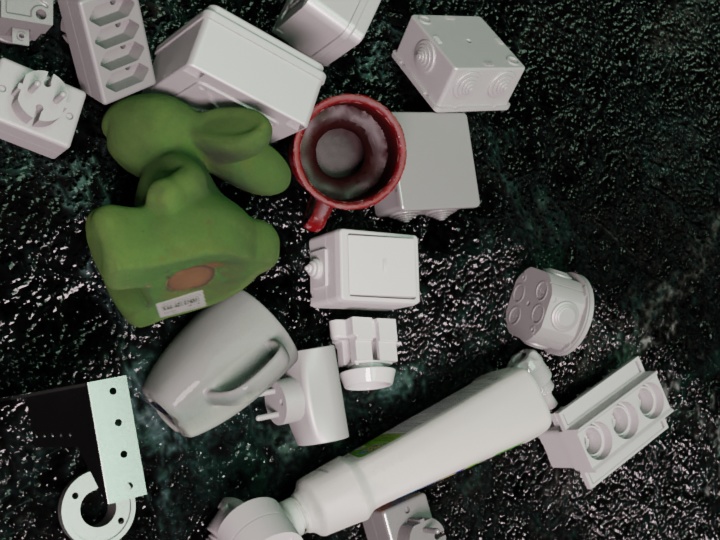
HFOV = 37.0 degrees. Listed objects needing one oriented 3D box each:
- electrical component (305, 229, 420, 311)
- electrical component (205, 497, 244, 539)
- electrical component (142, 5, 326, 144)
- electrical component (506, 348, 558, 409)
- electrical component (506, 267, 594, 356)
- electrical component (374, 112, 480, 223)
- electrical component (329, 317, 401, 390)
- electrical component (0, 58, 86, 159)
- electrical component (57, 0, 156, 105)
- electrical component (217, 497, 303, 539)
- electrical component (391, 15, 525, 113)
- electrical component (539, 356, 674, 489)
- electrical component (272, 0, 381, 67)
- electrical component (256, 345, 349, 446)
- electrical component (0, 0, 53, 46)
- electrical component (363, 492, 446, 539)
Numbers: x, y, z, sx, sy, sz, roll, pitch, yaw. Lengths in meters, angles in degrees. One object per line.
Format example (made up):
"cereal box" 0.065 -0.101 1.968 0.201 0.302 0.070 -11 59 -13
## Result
"electrical component" 0.000 0.000 0.917 0.096 0.061 0.061 4 80 -32
"electrical component" -0.101 0.210 0.829 0.048 0.048 0.062 42 72 -20
"electrical component" -0.101 -0.147 0.850 0.109 0.109 0.056 25 72 -27
"electrical component" 0.167 0.106 1.021 0.035 0.035 0.061 -44 108 -30
"electrical component" 0.179 0.037 1.014 0.051 0.080 0.080 16 74 -23
"electrical component" 0.054 -0.094 0.975 0.100 0.048 0.099 -5 84 -33
"electrical component" 0.005 0.072 0.919 0.066 0.048 0.055 5 72 -32
"electrical component" -0.235 -0.121 0.780 0.066 0.077 0.047 21 71 -28
"electrical component" -0.201 -0.180 0.813 0.047 0.076 0.083 -30 133 -29
"electrical component" -0.056 0.235 0.795 0.052 0.073 0.138 -28 136 -16
"electrical component" 0.091 -0.192 0.990 0.100 0.048 0.099 -7 49 -33
"electrical component" 0.236 0.146 1.041 0.121 0.063 0.078 -28 97 -33
"electrical component" -0.019 -0.243 0.937 0.057 0.078 0.113 32 67 -21
"electrical component" -0.052 0.105 0.877 0.079 0.044 0.077 -7 86 -33
"electrical component" -0.253 -0.195 0.793 0.048 0.055 0.066 3 80 -32
"electrical component" 0.046 0.225 0.899 0.047 0.077 0.065 -16 91 -33
